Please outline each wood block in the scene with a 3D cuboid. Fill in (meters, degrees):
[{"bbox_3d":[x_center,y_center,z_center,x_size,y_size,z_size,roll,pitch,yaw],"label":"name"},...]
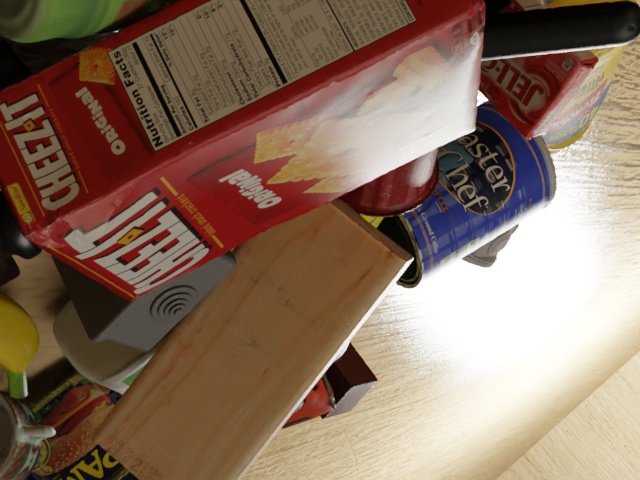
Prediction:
[{"bbox_3d":[-0.039,0.066,0.681,0.206,0.090,0.090,-52,174,6],"label":"wood block"}]

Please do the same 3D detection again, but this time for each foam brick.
[{"bbox_3d":[0.010,0.134,1.089,0.051,0.078,0.053,-3,137,-53],"label":"foam brick"}]

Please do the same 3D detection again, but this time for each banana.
[{"bbox_3d":[-0.224,0.054,0.612,0.197,0.037,0.069,23,79,-59],"label":"banana"}]

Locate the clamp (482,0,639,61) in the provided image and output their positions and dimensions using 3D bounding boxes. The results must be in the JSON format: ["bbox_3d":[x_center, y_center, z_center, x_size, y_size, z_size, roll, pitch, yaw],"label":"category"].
[{"bbox_3d":[0.069,-0.127,0.665,0.210,0.165,0.036,-15,113,-8],"label":"clamp"}]

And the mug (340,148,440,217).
[{"bbox_3d":[0.046,-0.084,0.725,0.117,0.093,0.081,-58,166,-34],"label":"mug"}]

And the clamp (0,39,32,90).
[{"bbox_3d":[-0.133,-0.053,0.568,0.120,0.039,0.172,-6,142,-38],"label":"clamp"}]

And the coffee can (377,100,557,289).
[{"bbox_3d":[0.105,-0.038,0.867,0.140,0.103,0.103,-30,156,-19],"label":"coffee can"}]

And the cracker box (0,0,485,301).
[{"bbox_3d":[-0.030,-0.055,0.507,0.213,0.072,0.164,-27,166,-1],"label":"cracker box"}]

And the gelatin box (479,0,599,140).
[{"bbox_3d":[0.146,-0.129,0.770,0.030,0.089,0.073,-17,150,-42],"label":"gelatin box"}]

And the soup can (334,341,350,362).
[{"bbox_3d":[-0.024,0.081,0.949,0.069,0.068,0.102,-46,158,18],"label":"soup can"}]

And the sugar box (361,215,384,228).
[{"bbox_3d":[-0.005,0.001,0.821,0.093,0.048,0.176,-27,163,-24],"label":"sugar box"}]

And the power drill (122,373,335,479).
[{"bbox_3d":[-0.086,0.174,1.010,0.185,0.057,0.187,-25,174,32],"label":"power drill"}]

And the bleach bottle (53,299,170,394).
[{"bbox_3d":[-0.111,0.082,0.829,0.102,0.068,0.250,-40,161,-2],"label":"bleach bottle"}]

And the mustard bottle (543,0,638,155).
[{"bbox_3d":[0.204,-0.128,0.901,0.096,0.058,0.191,-32,157,-14],"label":"mustard bottle"}]

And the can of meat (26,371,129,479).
[{"bbox_3d":[-0.184,0.154,0.804,0.102,0.084,0.057,-39,179,-21],"label":"can of meat"}]
